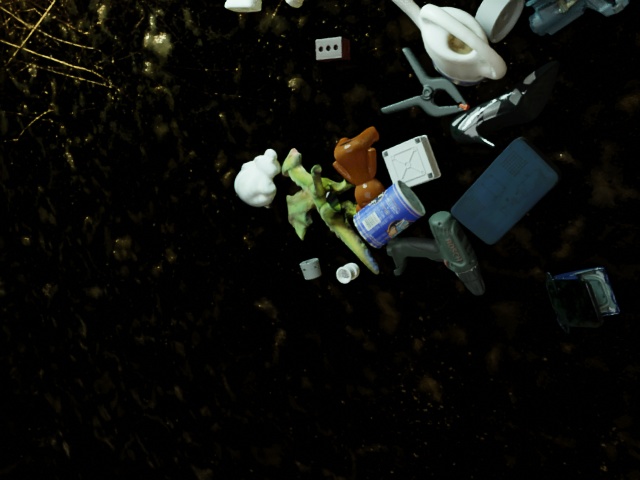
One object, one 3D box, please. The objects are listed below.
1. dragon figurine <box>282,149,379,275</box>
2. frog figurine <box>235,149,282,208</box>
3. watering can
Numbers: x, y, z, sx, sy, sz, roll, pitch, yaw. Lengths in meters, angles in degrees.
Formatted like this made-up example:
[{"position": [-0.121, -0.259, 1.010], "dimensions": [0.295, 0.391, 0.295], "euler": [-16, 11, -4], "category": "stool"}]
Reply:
[{"position": [0.004, -0.071, 1.420], "dimensions": [0.240, 0.123, 0.412], "euler": [-26, 84, 51], "category": "dragon figurine"}, {"position": [-0.171, -0.178, 1.479], "dimensions": [0.140, 0.123, 0.156], "euler": [59, 137, 30], "category": "frog figurine"}, {"position": [0.257, -0.443, 1.101], "dimensions": [0.351, 0.224, 0.103], "euler": [44, 102, 18], "category": "watering can"}]
